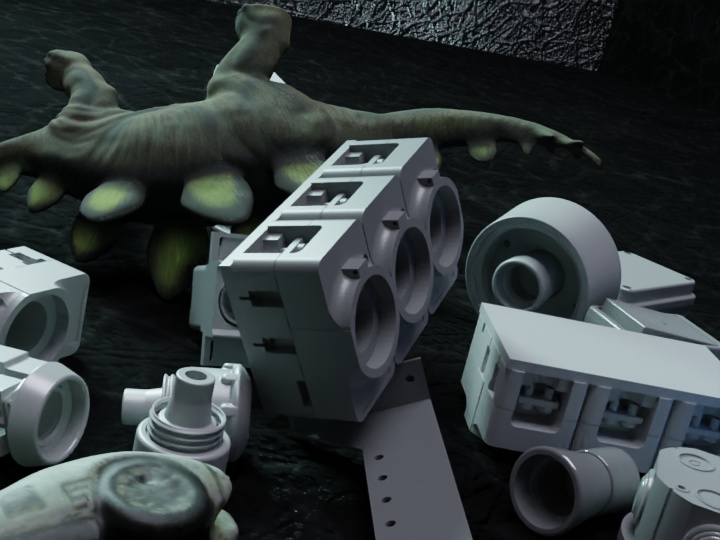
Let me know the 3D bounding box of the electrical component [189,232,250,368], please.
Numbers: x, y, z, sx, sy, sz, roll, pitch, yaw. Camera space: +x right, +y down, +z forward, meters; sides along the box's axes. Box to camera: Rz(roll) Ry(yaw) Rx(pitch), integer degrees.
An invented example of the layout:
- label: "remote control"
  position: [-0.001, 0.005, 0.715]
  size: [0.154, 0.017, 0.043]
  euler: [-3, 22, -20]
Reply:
- label: "electrical component"
  position: [-0.040, 0.022, 0.668]
  size: [0.121, 0.078, 0.063]
  euler: [6, -3, -24]

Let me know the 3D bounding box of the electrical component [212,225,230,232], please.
- label: "electrical component"
  position: [-0.081, -0.074, 0.885]
  size: [0.054, 0.095, 0.059]
  euler: [26, 21, 34]

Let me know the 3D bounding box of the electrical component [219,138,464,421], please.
- label: "electrical component"
  position: [0.000, 0.000, 0.566]
  size: [0.062, 0.089, 0.150]
  euler: [0, 29, 27]

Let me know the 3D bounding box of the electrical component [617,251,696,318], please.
- label: "electrical component"
  position: [0.204, 0.026, 0.853]
  size: [0.113, 0.057, 0.078]
  euler: [-5, 25, -45]

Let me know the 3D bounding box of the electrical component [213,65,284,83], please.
- label: "electrical component"
  position: [-0.106, -0.124, 1.007]
  size: [0.060, 0.105, 0.186]
  euler: [7, 18, -18]

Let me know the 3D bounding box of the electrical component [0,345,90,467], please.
- label: "electrical component"
  position: [-0.159, 0.062, 0.491]
  size: [0.055, 0.048, 0.066]
  euler: [11, 16, 18]

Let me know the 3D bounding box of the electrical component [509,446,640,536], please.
- label: "electrical component"
  position: [0.114, 0.110, 0.553]
  size: [0.065, 0.044, 0.044]
  euler: [3, 20, -44]

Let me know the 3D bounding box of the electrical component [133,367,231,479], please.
- label: "electrical component"
  position: [-0.079, 0.075, 0.481]
  size: [0.048, 0.062, 0.048]
  euler: [12, 17, -4]

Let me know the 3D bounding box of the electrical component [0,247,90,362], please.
- label: "electrical component"
  position: [-0.192, 0.025, 0.572]
  size: [0.056, 0.050, 0.089]
  euler: [21, 19, 24]

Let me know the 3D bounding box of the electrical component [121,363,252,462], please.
- label: "electrical component"
  position: [-0.085, 0.069, 0.528]
  size: [0.062, 0.048, 0.048]
  euler: [4, 18, -6]

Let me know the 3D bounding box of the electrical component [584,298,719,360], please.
- label: "electrical component"
  position: [0.204, 0.060, 0.740]
  size: [0.096, 0.061, 0.061]
  euler: [7, 19, -21]

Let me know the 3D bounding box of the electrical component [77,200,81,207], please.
- label: "electrical component"
  position: [-0.197, -0.065, 0.858]
  size: [0.043, 0.043, 0.062]
  euler: [17, 16, 11]

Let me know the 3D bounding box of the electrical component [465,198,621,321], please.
- label: "electrical component"
  position: [0.128, 0.005, 0.786]
  size: [0.108, 0.108, 0.060]
  euler: [23, 26, 29]

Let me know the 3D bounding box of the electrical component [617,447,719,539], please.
- label: "electrical component"
  position: [0.171, 0.127, 0.525]
  size: [0.080, 0.051, 0.080]
  euler: [12, 17, -4]

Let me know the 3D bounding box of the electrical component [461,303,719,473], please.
- label: "electrical component"
  position: [0.144, 0.077, 0.642]
  size: [0.150, 0.061, 0.089]
  euler: [11, 18, -8]
